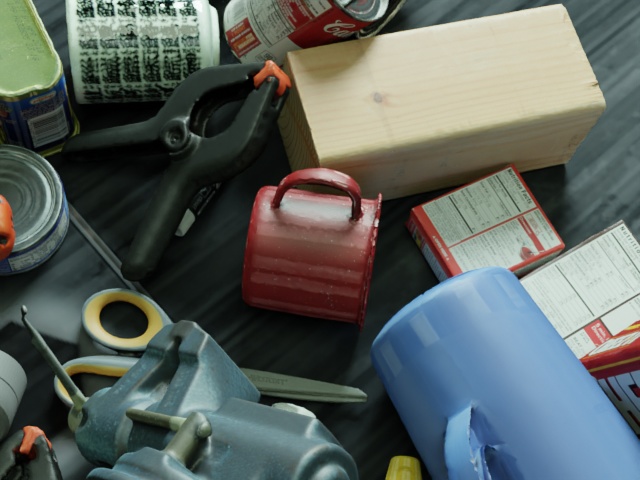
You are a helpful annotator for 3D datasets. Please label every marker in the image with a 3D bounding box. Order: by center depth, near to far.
[{"bbox_3d":[-0.071,-0.054,0.763,0.020,0.020,0.121,31,65,7],"label":"marker"}]

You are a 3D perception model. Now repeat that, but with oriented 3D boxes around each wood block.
[{"bbox_3d":[0.081,-0.093,0.760,0.206,0.090,0.091,-12,69,-12],"label":"wood block"}]

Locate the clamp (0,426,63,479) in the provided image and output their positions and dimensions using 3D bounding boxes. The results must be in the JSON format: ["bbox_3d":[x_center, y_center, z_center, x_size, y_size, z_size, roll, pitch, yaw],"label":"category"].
[{"bbox_3d":[-0.189,0.213,0.615,0.164,0.036,0.210,18,62,8],"label":"clamp"}]

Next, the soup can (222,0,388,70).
[{"bbox_3d":[-0.012,-0.162,0.745,0.068,0.102,0.068,22,58,-39],"label":"soup can"}]

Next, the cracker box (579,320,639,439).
[{"bbox_3d":[0.256,0.139,0.614,0.072,0.164,0.214,-29,84,-19],"label":"cracker box"}]

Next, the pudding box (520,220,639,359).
[{"bbox_3d":[0.188,0.051,0.736,0.113,0.039,0.090,-27,72,-19],"label":"pudding box"}]

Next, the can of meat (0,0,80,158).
[{"bbox_3d":[-0.211,-0.119,0.740,0.057,0.084,0.102,-23,71,-16],"label":"can of meat"}]

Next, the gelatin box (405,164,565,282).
[{"bbox_3d":[0.117,-0.003,0.757,0.089,0.030,0.073,-23,69,-16],"label":"gelatin box"}]

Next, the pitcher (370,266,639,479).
[{"bbox_3d":[0.127,0.139,0.633,0.144,0.149,0.243,-24,67,-17],"label":"pitcher"}]

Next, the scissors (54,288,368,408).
[{"bbox_3d":[-0.074,0.072,0.707,0.201,0.016,0.096,-5,66,-9],"label":"scissors"}]

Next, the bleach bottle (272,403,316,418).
[{"bbox_3d":[-0.041,0.215,0.608,0.103,0.068,0.250,0,59,30],"label":"bleach bottle"}]

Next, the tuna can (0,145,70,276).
[{"bbox_3d":[-0.215,-0.021,0.723,0.086,0.034,0.086,3,65,-6],"label":"tuna can"}]

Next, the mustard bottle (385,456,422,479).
[{"bbox_3d":[0.044,0.223,0.629,0.096,0.058,0.191,6,65,2],"label":"mustard bottle"}]

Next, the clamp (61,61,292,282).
[{"bbox_3d":[-0.090,-0.052,0.716,0.172,0.039,0.120,-28,75,17],"label":"clamp"}]

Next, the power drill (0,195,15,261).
[{"bbox_3d":[-0.294,-0.062,0.668,0.184,0.057,0.187,-7,79,-16],"label":"power drill"}]

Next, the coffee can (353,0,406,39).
[{"bbox_3d":[0.004,-0.232,0.807,0.140,0.103,0.102,37,67,10],"label":"coffee can"}]

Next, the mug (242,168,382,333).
[{"bbox_3d":[-0.005,0.001,0.696,0.081,0.117,0.093,8,46,2],"label":"mug"}]
